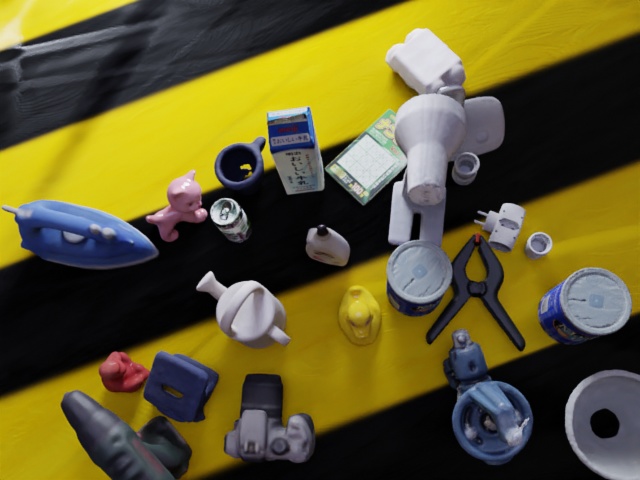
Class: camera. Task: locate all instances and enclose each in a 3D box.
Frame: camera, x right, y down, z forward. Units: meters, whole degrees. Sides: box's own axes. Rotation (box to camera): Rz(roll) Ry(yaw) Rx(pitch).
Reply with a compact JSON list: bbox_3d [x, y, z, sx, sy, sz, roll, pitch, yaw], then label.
[{"bbox_3d":[-0.082,0.291,0.941,0.143,0.101,0.137,0,74,6],"label":"camera"}]

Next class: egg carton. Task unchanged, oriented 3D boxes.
[{"bbox_3d":[0.206,-0.337,1.113,0.107,0.069,0.150,-40,74,-6],"label":"egg carton"}]

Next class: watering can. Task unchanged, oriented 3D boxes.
[{"bbox_3d":[-0.127,0.118,0.947,0.172,0.194,0.101,12,75,9],"label":"watering can"}]

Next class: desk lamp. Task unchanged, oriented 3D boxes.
[{"bbox_3d":[0.180,-0.111,0.974,0.117,0.214,0.203,5,74,7],"label":"desk lamp"}]

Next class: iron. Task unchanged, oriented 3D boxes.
[{"bbox_3d":[-0.436,-0.017,1.045,0.258,0.141,0.119,10,75,9],"label":"iron"}]

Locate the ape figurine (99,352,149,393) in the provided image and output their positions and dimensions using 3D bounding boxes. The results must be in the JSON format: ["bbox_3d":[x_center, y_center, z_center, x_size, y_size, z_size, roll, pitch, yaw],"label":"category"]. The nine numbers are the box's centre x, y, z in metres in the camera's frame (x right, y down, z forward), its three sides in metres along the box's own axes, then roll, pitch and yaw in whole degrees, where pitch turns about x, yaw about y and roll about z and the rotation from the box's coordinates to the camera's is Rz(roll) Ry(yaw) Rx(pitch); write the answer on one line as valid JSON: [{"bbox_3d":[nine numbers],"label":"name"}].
[{"bbox_3d":[-0.349,0.229,0.990,0.076,0.092,0.078,-22,73,-1],"label":"ape figurine"}]

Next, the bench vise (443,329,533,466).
[{"bbox_3d":[0.239,0.241,0.861,0.121,0.220,0.207,-35,73,-5],"label":"bench vise"}]

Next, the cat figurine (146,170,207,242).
[{"bbox_3d":[-0.263,-0.066,1.055,0.128,0.118,0.067,-37,73,-5],"label":"cat figurine"}]

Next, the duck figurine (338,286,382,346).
[{"bbox_3d":[0.067,0.126,0.982,0.077,0.086,0.104,-9,73,3],"label":"duck figurine"}]

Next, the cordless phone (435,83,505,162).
[{"bbox_3d":[0.259,-0.219,1.013,0.147,0.185,0.094,-16,73,1],"label":"cordless phone"}]

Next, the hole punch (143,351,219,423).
[{"bbox_3d":[-0.239,0.252,0.973,0.108,0.091,0.101,22,77,12],"label":"hole punch"}]

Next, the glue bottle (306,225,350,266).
[{"bbox_3d":[0.009,0.003,0.978,0.078,0.173,0.037,10,75,9],"label":"glue bottle"}]

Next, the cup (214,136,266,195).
[{"bbox_3d":[-0.135,-0.134,1.074,0.091,0.095,0.118,34,80,14],"label":"cup"}]

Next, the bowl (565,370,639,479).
[{"bbox_3d":[0.463,0.291,0.901,0.167,0.075,0.167,-1,74,5],"label":"bowl"}]

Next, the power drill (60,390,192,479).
[{"bbox_3d":[-0.286,0.328,0.894,0.229,0.208,0.076,43,82,15],"label":"power drill"}]
